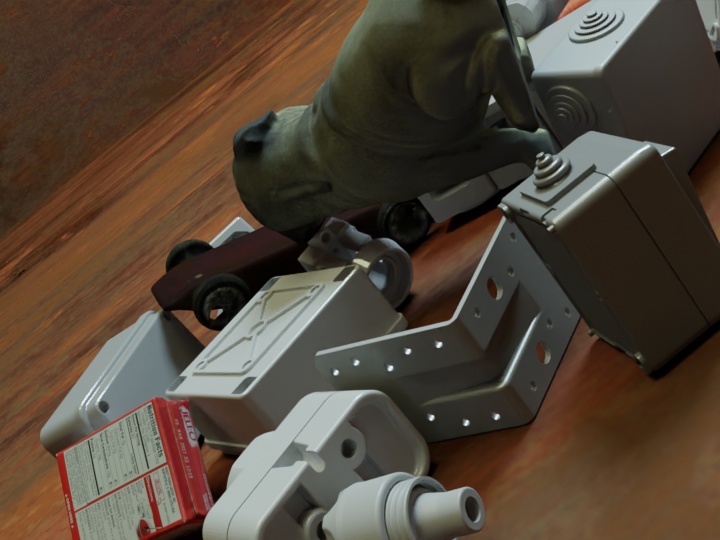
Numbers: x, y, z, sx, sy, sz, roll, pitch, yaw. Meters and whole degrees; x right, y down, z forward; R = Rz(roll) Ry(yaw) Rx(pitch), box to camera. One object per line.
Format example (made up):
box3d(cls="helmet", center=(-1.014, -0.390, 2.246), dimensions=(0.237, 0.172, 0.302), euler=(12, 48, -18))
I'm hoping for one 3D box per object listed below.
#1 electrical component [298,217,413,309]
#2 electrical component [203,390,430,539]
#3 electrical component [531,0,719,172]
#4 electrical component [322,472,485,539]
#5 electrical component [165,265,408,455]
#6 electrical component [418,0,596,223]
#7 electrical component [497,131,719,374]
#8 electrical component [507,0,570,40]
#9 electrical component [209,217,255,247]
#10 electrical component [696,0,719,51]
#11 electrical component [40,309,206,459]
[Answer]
box3d(cls="electrical component", center=(0.000, 0.000, 0.675), dimensions=(0.055, 0.066, 0.048), euler=(20, 65, 46))
box3d(cls="electrical component", center=(-0.022, 0.101, 0.486), dimensions=(0.059, 0.053, 0.095), euler=(-11, 33, 54))
box3d(cls="electrical component", center=(0.143, -0.093, 0.563), dimensions=(0.048, 0.099, 0.099), euler=(8, 48, 48))
box3d(cls="electrical component", center=(0.020, 0.101, 0.426), dimensions=(0.062, 0.043, 0.043), euler=(-24, 24, 35))
box3d(cls="electrical component", center=(-0.044, 0.054, 0.632), dimensions=(0.108, 0.056, 0.109), euler=(-48, 21, -27))
box3d(cls="electrical component", center=(0.104, -0.100, 0.706), dimensions=(0.150, 0.061, 0.089), euler=(-28, 21, 29))
box3d(cls="electrical component", center=(0.108, -0.017, 0.451), dimensions=(0.061, 0.096, 0.062), euler=(-39, 18, -2))
box3d(cls="electrical component", center=(0.119, -0.186, 0.741), dimensions=(0.043, 0.043, 0.081), euler=(-12, 37, 53))
box3d(cls="electrical component", center=(-0.085, 0.009, 0.814), dimensions=(0.047, 0.066, 0.076), euler=(-45, -9, -18))
box3d(cls="electrical component", center=(0.223, -0.175, 0.633), dimensions=(0.061, 0.096, 0.061), euler=(-12, 18, -6))
box3d(cls="electrical component", center=(-0.143, 0.089, 0.704), dimensions=(0.057, 0.078, 0.113), euler=(-30, 20, 33))
